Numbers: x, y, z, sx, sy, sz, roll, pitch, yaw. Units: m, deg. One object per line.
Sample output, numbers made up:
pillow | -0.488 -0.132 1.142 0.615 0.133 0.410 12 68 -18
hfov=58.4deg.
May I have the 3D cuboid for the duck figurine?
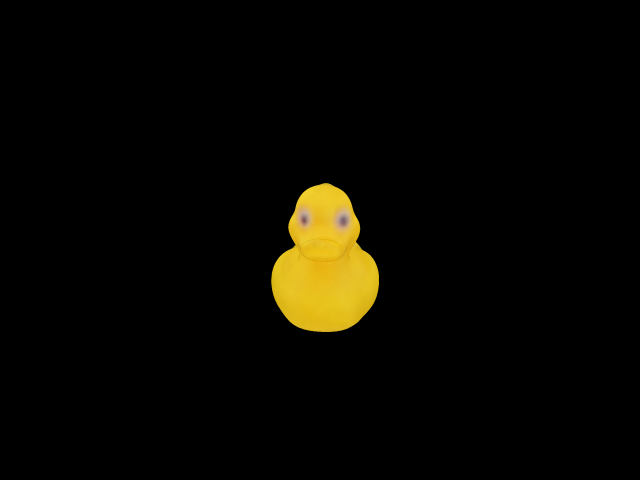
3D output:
duck figurine | 0.004 0.001 0.400 0.077 0.086 0.104 2 27 4
